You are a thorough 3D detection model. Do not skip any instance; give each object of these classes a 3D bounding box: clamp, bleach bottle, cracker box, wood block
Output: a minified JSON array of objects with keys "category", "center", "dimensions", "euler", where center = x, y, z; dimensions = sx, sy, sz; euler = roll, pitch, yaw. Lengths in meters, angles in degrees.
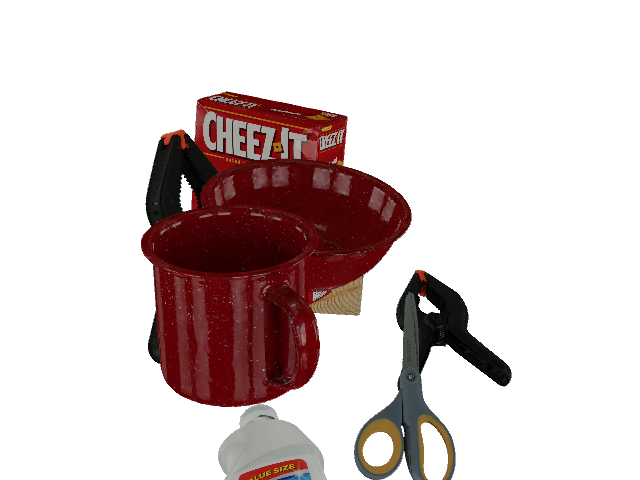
[{"category":"clamp","center":[0.138,0.101,1.159],"dimensions":[0.120,0.171,0.039],"euler":[4,-44,-6]},{"category":"bleach bottle","center":[-0.037,0.204,0.724],"dimensions":[0.102,0.068,0.251],"euler":[-7,32,-6]},{"category":"clamp","center":[-0.109,0.000,1.016],"dimensions":[0.036,0.210,0.164],"euler":[-8,1,43]},{"category":"cracker box","center":[-0.064,-0.048,1.214],"dimensions":[0.164,0.214,0.072],"euler":[15,22,25]},{"category":"wood block","center":[0.023,0.029,1.651],"dimensions":[0.091,0.090,0.206],"euler":[3,23,3]}]

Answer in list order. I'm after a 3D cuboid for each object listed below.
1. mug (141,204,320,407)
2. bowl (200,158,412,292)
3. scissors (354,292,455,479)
[{"category":"mug","center":[-0.039,0.039,0.565],"dimensions":[0.093,0.081,0.117],"euler":[-19,30,-36]},{"category":"bowl","center":[-0.013,-0.006,0.823],"dimensions":[0.162,0.055,0.162],"euler":[5,27,-3]},{"category":"scissors","center":[0.064,0.135,0.961],"dimensions":[0.096,0.202,0.016],"euler":[-9,-37,-9]}]
